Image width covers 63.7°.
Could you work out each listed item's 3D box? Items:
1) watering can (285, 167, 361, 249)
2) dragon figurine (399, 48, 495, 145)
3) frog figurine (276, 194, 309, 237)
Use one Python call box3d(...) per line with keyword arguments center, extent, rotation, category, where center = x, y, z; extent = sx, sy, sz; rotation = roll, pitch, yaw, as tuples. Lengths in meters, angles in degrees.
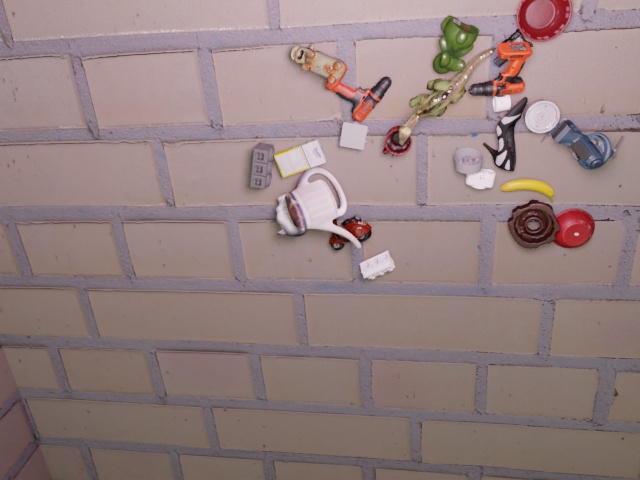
box3d(center=(0.006, -0.095, 1.894), extent=(0.226, 0.103, 0.348), rotation=(-23, 88, -16), category="watering can")
box3d(center=(0.399, -0.463, 1.653), extent=(0.122, 0.247, 0.404), rotation=(43, 116, -7), category="dragon figurine")
box3d(center=(-0.102, -0.095, 1.965), extent=(0.138, 0.124, 0.157), rotation=(-8, 108, -24), category="frog figurine")
